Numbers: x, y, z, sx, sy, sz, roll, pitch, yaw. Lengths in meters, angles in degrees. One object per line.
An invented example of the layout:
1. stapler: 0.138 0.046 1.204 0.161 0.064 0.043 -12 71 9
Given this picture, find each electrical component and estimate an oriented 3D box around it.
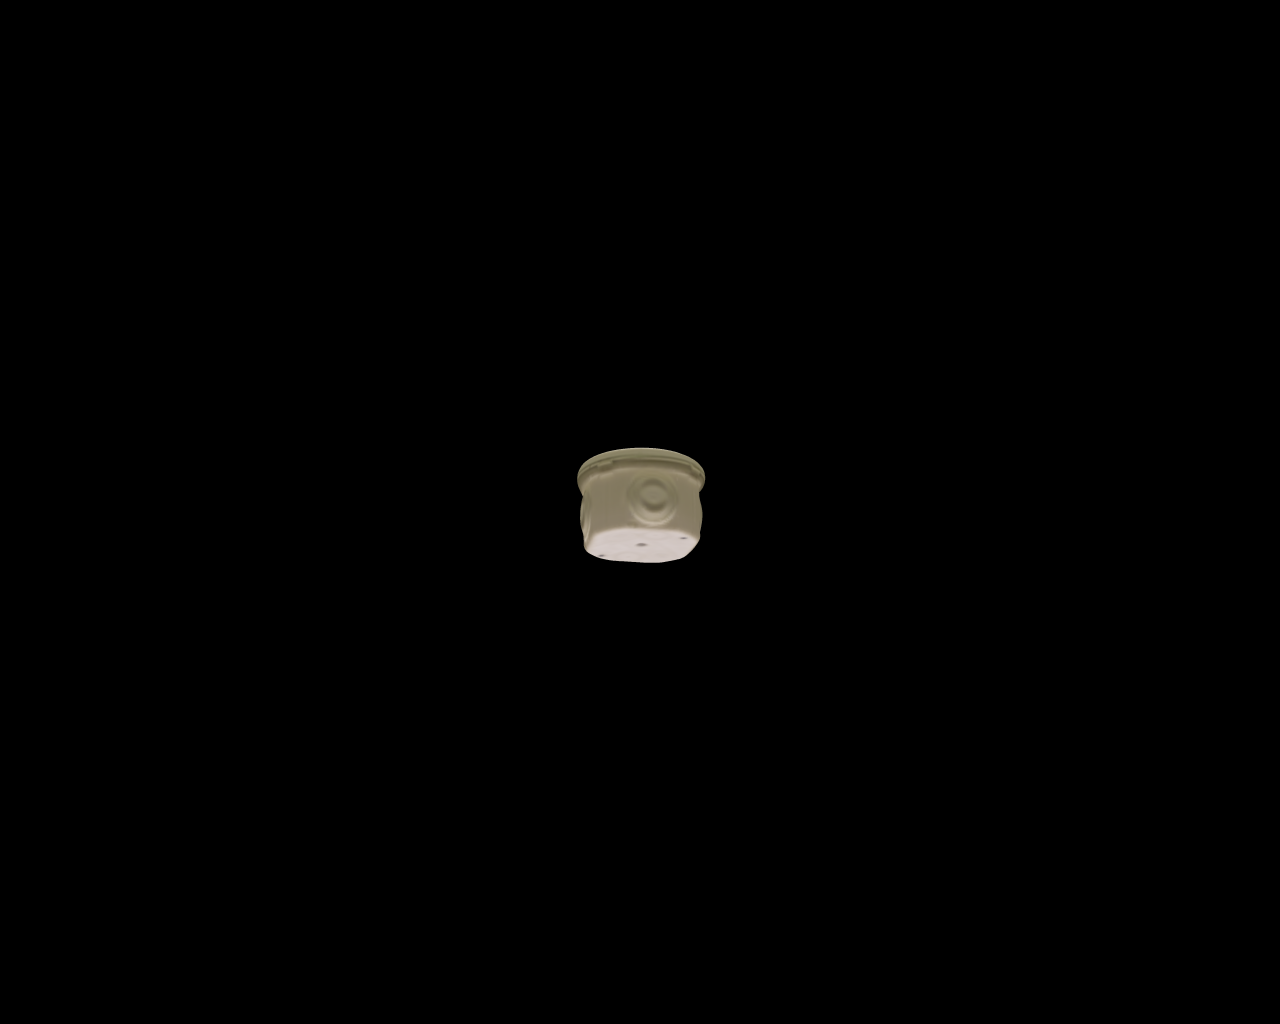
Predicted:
1. electrical component: 0.001 -0.003 0.650 0.080 0.051 0.080 0 -20 0
